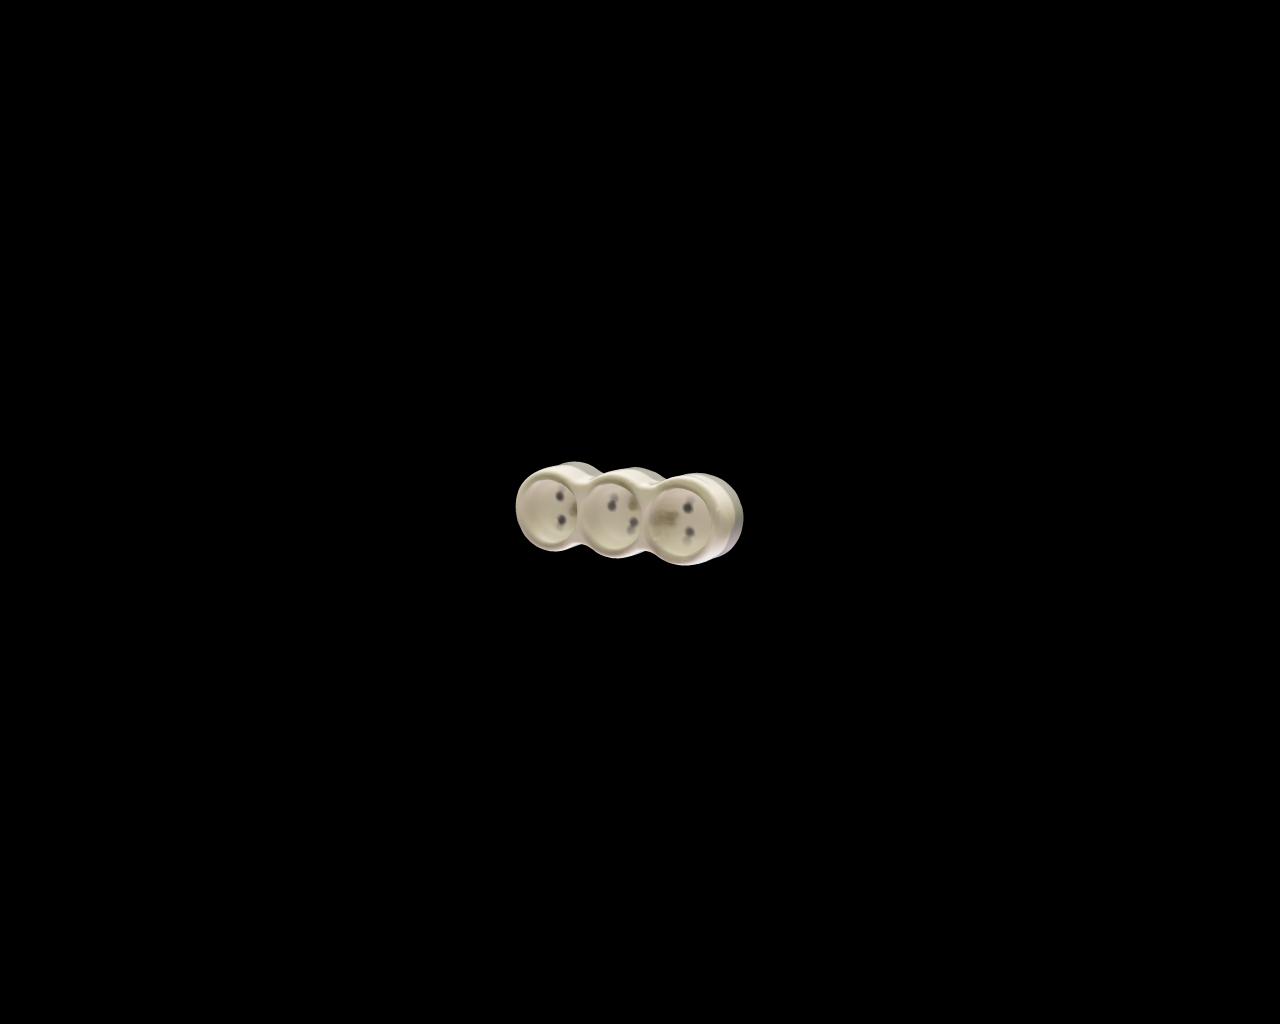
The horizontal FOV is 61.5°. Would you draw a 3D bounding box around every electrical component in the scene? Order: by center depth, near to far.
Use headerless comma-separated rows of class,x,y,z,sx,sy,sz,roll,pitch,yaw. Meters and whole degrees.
electrical component,0.001,-0.003,0.650,0.138,0.052,0.074,6,12,28
